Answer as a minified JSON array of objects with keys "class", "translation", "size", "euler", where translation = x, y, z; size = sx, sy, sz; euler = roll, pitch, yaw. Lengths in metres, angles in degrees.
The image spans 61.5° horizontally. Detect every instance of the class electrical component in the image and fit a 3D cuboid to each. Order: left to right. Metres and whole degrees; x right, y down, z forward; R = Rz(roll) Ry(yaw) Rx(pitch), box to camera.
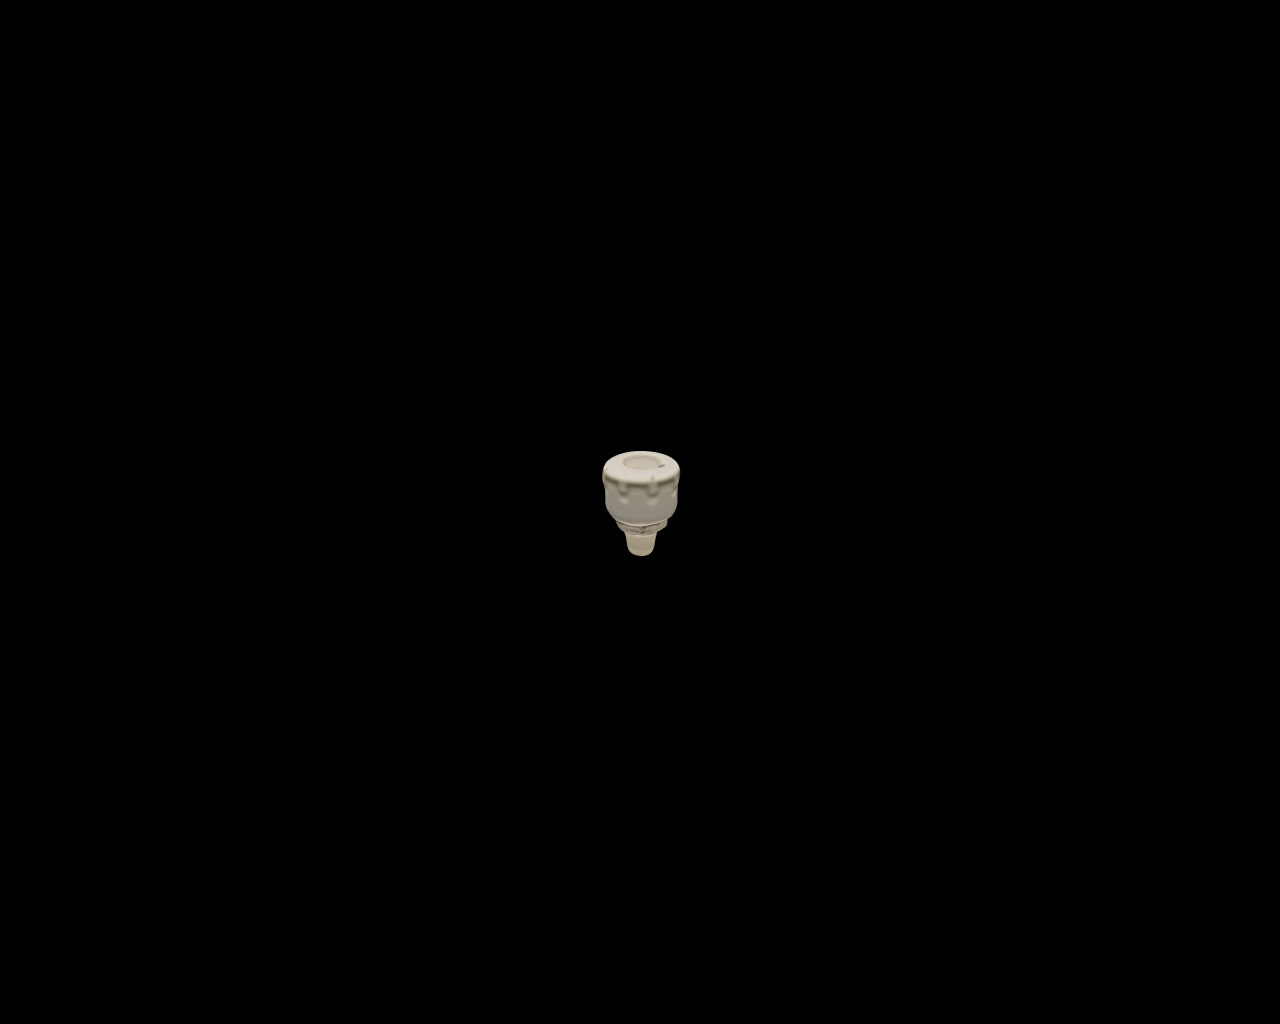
[{"class":"electrical component","translation":[0.001,-0.003,0.650],"size":[0.048,0.062,0.048],"euler":[0,24,0]}]
